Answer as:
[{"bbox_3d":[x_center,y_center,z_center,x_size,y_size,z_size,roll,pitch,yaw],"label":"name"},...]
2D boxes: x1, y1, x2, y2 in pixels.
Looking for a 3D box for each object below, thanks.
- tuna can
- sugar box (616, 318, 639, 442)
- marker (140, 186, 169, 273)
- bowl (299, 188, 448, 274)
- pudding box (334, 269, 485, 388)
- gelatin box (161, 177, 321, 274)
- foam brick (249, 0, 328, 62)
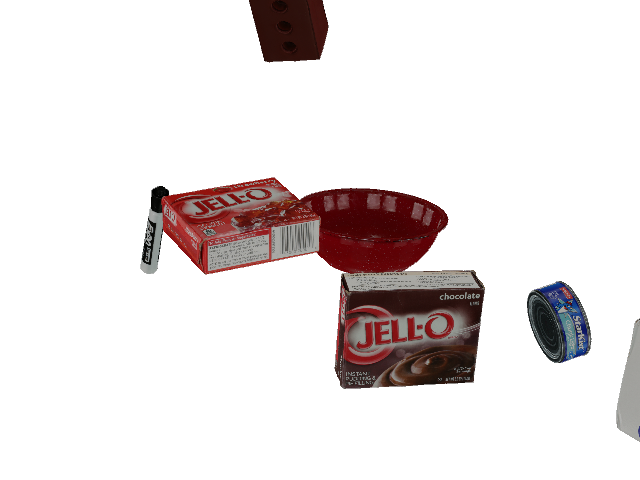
[{"bbox_3d":[0.259,0.090,1.165,0.033,0.086,0.086,-17,3,-10],"label":"tuna can"},{"bbox_3d":[0.285,0.124,0.719,0.048,0.093,0.176,-15,29,-37],"label":"sugar box"},{"bbox_3d":[-0.179,-0.011,1.152,0.020,0.121,0.020,9,43,-9],"label":"marker"},{"bbox_3d":[0.051,-0.005,1.115,0.162,0.055,0.162,3,20,-1],"label":"bowl"},{"bbox_3d":[0.070,0.071,0.858,0.113,0.090,0.039,-3,28,-9],"label":"pudding box"},{"bbox_3d":[-0.055,-0.012,0.729,0.089,0.030,0.073,-11,30,-26],"label":"gelatin box"},{"bbox_3d":[-0.027,-0.201,0.927,0.053,0.051,0.078,-1,-41,13],"label":"foam brick"}]
